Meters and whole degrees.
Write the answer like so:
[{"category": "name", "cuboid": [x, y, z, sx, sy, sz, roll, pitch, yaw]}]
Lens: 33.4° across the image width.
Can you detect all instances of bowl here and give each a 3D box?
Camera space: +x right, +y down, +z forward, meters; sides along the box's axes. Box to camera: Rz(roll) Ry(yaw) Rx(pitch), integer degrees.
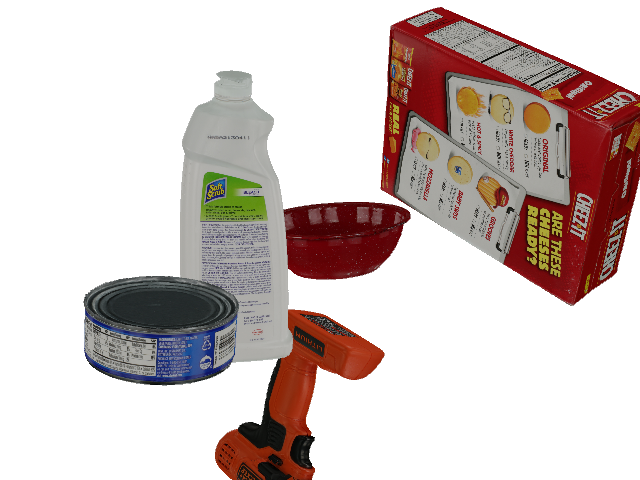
[{"category": "bowl", "cuboid": [0.015, 0.002, 1.106, 0.162, 0.055, 0.162, -4, 13, 1]}]

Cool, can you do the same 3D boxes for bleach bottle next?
[{"category": "bleach bottle", "cuboid": [-0.070, -0.020, 0.922, 0.102, 0.251, 0.068, -2, 22, -15]}]

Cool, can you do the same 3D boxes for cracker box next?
[{"category": "cracker box", "cuboid": [0.149, -0.073, 0.857, 0.072, 0.164, 0.214, -29, 47, -33]}]

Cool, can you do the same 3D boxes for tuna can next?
[{"category": "tuna can", "cuboid": [-0.089, 0.049, 0.598, 0.086, 0.034, 0.086, 4, 16, -1]}]

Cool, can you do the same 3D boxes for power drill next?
[{"category": "power drill", "cuboid": [-0.011, 0.170, 0.967, 0.057, 0.188, 0.185, 13, 12, -46]}]
